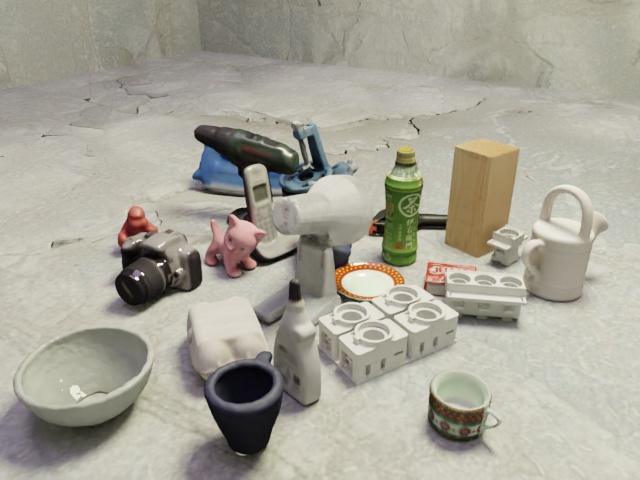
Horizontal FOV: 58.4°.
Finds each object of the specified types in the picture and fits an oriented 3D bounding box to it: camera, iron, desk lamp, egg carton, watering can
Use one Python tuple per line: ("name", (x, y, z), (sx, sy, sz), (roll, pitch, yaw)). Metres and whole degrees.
("camera", (-0.296, 0.043, 0.988), (0.142, 0.101, 0.137), (13, 30, 24))
("iron", (-0.181, -0.192, 1.409), (0.257, 0.141, 0.119), (6, 28, 12))
("desk lamp", (-0.009, 0.012, 0.926), (0.117, 0.214, 0.204), (18, 32, 31))
("egg carton", (-0.137, 0.141, 0.829), (0.107, 0.069, 0.150), (-9, 28, -17))
("watering can", (0.417, -0.004, 0.982), (0.100, 0.194, 0.173), (21, 34, 36))

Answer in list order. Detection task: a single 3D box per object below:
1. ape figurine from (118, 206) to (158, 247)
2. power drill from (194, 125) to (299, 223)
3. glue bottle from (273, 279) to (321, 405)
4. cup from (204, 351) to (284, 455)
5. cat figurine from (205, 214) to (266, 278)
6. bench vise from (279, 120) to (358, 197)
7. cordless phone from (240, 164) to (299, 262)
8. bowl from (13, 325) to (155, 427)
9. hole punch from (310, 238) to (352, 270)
("ape figurine", (-0.360, -0.022, 1.127), (0.078, 0.092, 0.076), (-6, 28, -12))
("power drill", (-0.157, -0.136, 1.225), (0.229, 0.208, 0.076), (7, 28, 13))
("glue bottle", (-0.030, 0.127, 0.743), (0.037, 0.173, 0.077), (-20, 33, -34))
("cup", (-0.084, 0.198, 0.688), (0.091, 0.095, 0.118), (8, 28, 14))
("cat figurine", (-0.159, 0.000, 1.056), (0.127, 0.118, 0.067), (21, 34, 35))
("bench vise", (-0.011, -0.169, 1.278), (0.121, 0.220, 0.208), (17, 31, 30))
("cordless phone", (-0.089, -0.064, 1.107), (0.093, 0.185, 0.148), (21, 34, 36))
("bowl", (-0.294, 0.185, 0.737), (0.167, 0.075, 0.167), (0, 27, 0))
("hole punch", (0.010, 0.004, 1.078), (0.101, 0.091, 0.108), (-3, 27, -7))
